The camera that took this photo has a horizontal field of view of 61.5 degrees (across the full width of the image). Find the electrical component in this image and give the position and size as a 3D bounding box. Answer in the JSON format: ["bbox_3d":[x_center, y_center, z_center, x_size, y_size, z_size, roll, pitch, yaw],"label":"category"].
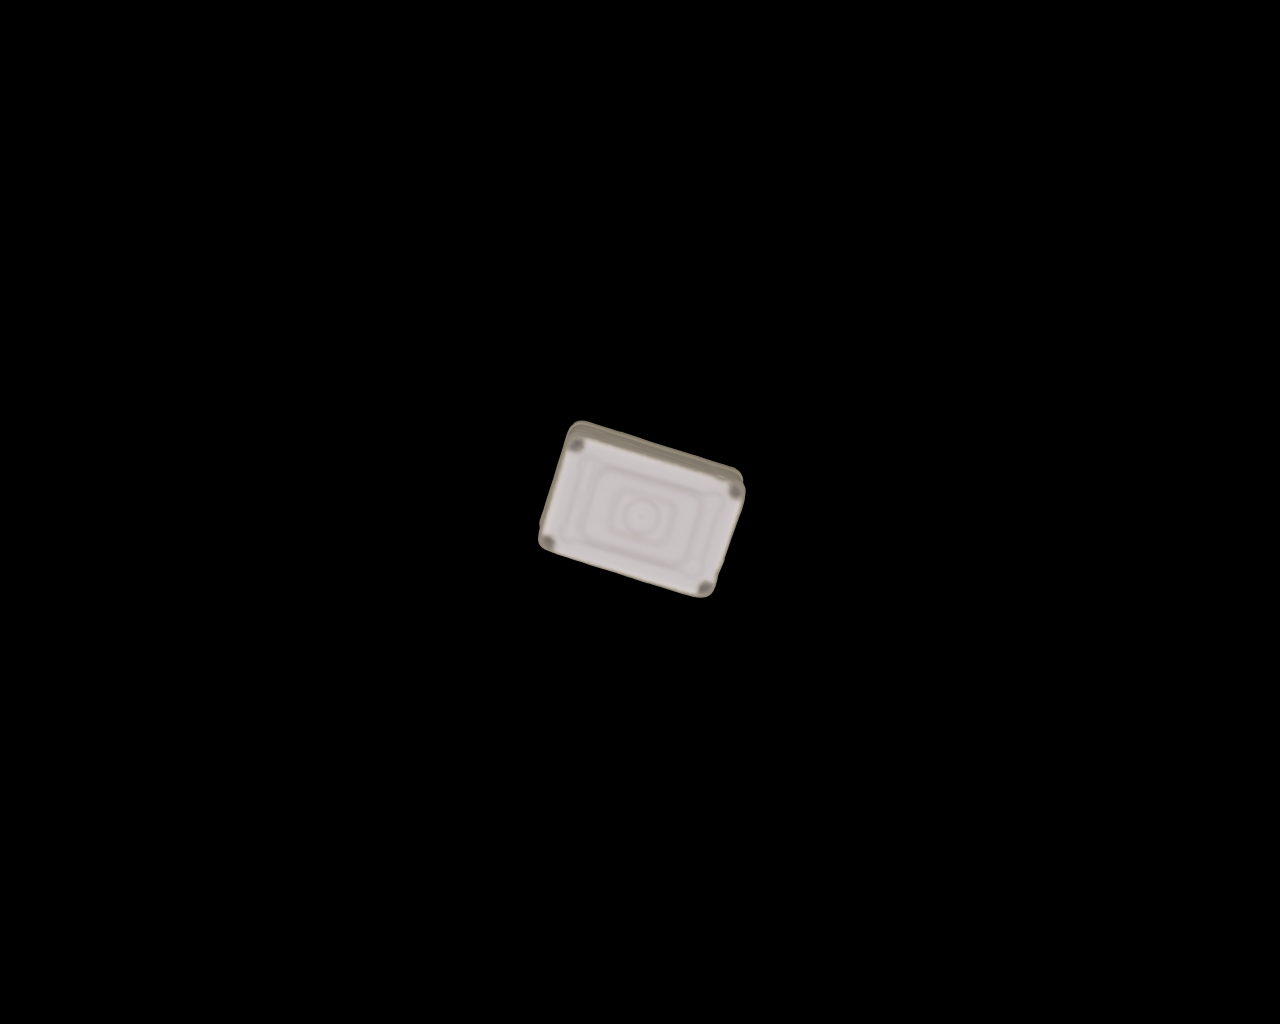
[{"bbox_3d":[0.001,-0.003,0.650,0.113,0.078,0.057,18,11,-4],"label":"electrical component"}]
